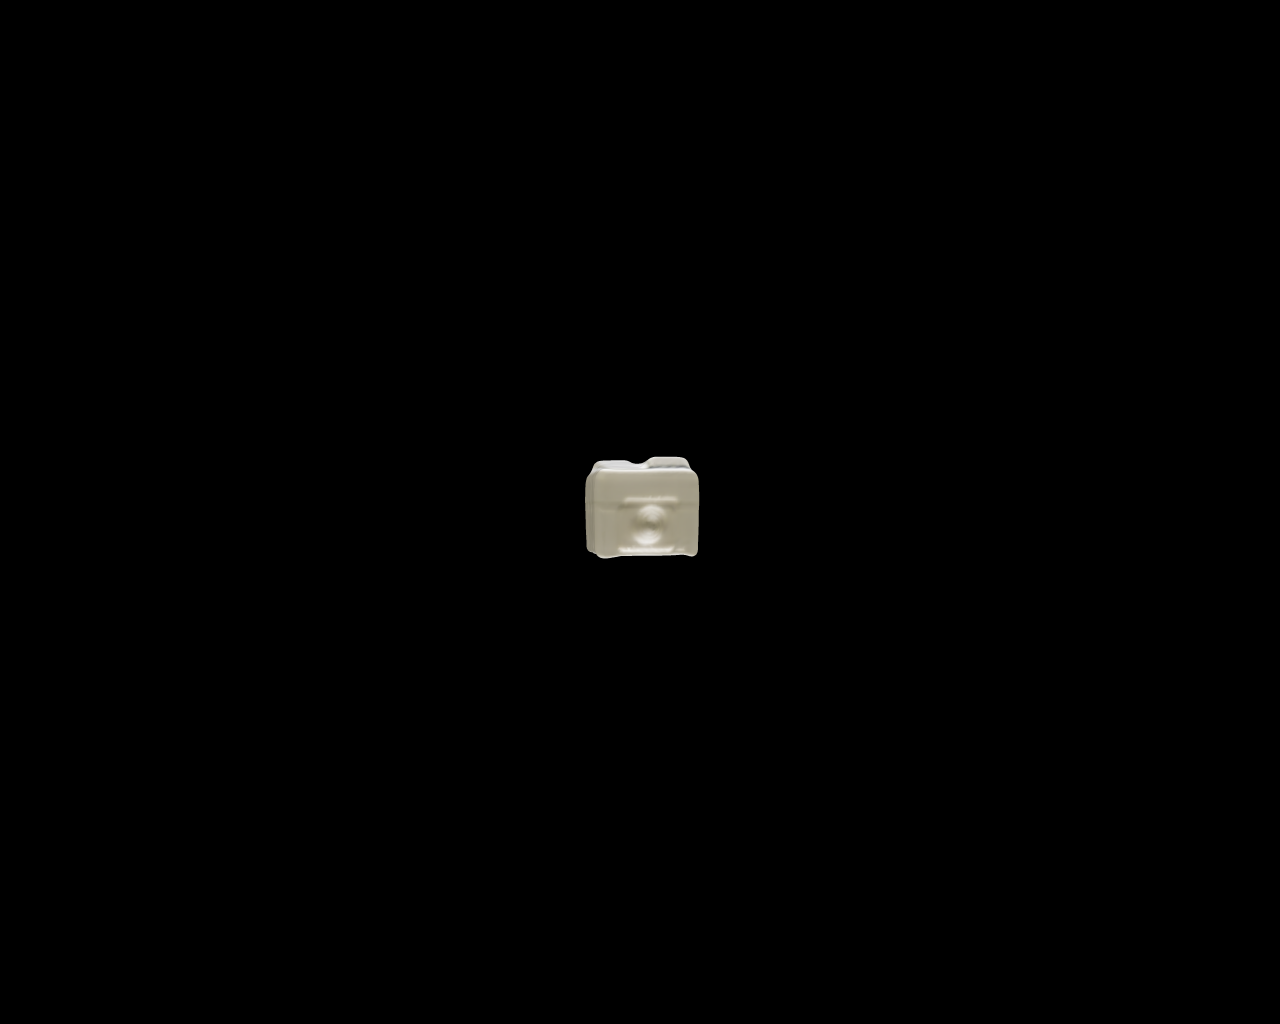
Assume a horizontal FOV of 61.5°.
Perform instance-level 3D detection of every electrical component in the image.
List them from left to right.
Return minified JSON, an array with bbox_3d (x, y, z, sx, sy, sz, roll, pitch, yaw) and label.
[{"bbox_3d":[0.001,-0.003,0.650,0.062,0.061,0.096,0,0,-7],"label":"electrical component"}]
